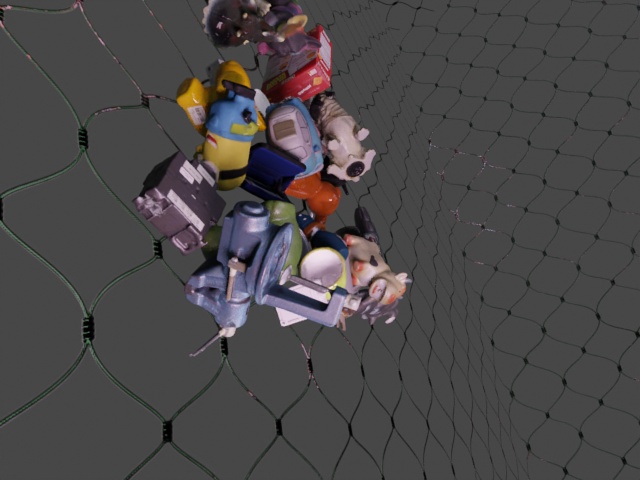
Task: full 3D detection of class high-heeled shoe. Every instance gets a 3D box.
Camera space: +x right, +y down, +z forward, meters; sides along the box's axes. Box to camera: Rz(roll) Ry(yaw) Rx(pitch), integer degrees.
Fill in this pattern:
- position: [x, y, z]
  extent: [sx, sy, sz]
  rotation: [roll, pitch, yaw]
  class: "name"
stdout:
- position: [0.012, -0.189, 1.379]
  extent: [0.248, 0.086, 0.145]
  rotation: [12, 53, -66]
  class: "high-heeled shoe"

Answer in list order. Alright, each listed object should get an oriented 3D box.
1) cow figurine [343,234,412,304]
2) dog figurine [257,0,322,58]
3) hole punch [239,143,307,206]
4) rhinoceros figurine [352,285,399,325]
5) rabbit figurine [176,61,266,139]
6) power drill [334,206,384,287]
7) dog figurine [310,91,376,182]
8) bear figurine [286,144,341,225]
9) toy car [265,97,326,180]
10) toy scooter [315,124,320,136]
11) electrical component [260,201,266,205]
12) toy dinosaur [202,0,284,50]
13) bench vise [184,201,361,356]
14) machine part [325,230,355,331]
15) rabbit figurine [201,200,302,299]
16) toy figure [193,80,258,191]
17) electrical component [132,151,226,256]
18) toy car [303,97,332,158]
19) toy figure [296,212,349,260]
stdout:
- position: [0.123, 0.072, 1.221]
  extent: [0.127, 0.085, 0.195]
  rotation: [5, 35, -22]
  class: "cow figurine"
- position: [-0.070, -0.506, 1.274]
  extent: [0.191, 0.219, 0.108]
  rotation: [-49, 132, -18]
  class: "dog figurine"
- position: [-0.102, -0.111, 0.994]
  extent: [0.142, 0.116, 0.092]
  rotation: [21, 76, -30]
  class: "hole punch"
- position: [0.131, 0.156, 1.296]
  extent: [0.190, 0.112, 0.073]
  rotation: [14, 28, -48]
  class: "rhinoceros figurine"
- position: [-0.162, -0.258, 0.988]
  extent: [0.173, 0.122, 0.162]
  rotation: [-88, 153, -43]
  class: "rabbit figurine"
- position: [0.104, 0.010, 1.414]
  extent: [0.207, 0.086, 0.232]
  rotation: [16, 58, -72]
  class: "power drill"
- position: [0.045, -0.251, 1.308]
  extent: [0.172, 0.121, 0.191]
  rotation: [89, -18, -44]
  class: "dog figurine"
- position: [-0.010, -0.117, 1.196]
  extent: [0.195, 0.132, 0.120]
  rotation: [45, 73, -30]
  class: "bear figurine"
- position: [-0.055, -0.200, 1.040]
  extent: [0.103, 0.109, 0.161]
  rotation: [-29, 106, -83]
  class: "toy car"
- position: [-0.045, -0.257, 1.314]
  extent: [0.135, 0.075, 0.184]
  rotation: [52, 23, -37]
  class: "toy scooter"
- position: [-0.099, -0.021, 1.023]
  extent: [0.078, 0.045, 0.102]
  rotation: [-42, 108, -36]
  class: "electrical component"
- position: [-0.216, -0.567, 1.164]
  extent: [0.404, 0.131, 0.192]
  rotation: [64, 22, 5]
  class: "toy dinosaur"
- position: [-0.065, 0.068, 0.752]
  extent: [0.129, 0.241, 0.223]
  rotation: [-48, 156, -73]
  class: "bench vise"
- position: [0.030, 0.082, 1.171]
  extent: [0.079, 0.079, 0.243]
  rotation: [40, 36, -49]
  class: "machine part"
- position: [-0.122, 0.022, 0.880]
  extent: [0.170, 0.121, 0.159]
  rotation: [-5, 82, -47]
  class: "rabbit figurine"
- position: [-0.147, -0.166, 0.883]
  extent: [0.089, 0.180, 0.082]
  rotation: [14, 20, -23]
  class: "toy figure"
- position: [-0.202, -0.061, 0.795]
  extent: [0.114, 0.058, 0.134]
  rotation: [54, 27, -27]
  class: "electrical component"
- position: [0.009, -0.294, 1.406]
  extent: [0.056, 0.073, 0.202]
  rotation: [-14, 60, -40]
  class: "toy car"
- position: [-0.004, -0.004, 1.154]
  extent: [0.064, 0.057, 0.155]
  rotation: [-5, 35, -44]
  class: "toy figure"
